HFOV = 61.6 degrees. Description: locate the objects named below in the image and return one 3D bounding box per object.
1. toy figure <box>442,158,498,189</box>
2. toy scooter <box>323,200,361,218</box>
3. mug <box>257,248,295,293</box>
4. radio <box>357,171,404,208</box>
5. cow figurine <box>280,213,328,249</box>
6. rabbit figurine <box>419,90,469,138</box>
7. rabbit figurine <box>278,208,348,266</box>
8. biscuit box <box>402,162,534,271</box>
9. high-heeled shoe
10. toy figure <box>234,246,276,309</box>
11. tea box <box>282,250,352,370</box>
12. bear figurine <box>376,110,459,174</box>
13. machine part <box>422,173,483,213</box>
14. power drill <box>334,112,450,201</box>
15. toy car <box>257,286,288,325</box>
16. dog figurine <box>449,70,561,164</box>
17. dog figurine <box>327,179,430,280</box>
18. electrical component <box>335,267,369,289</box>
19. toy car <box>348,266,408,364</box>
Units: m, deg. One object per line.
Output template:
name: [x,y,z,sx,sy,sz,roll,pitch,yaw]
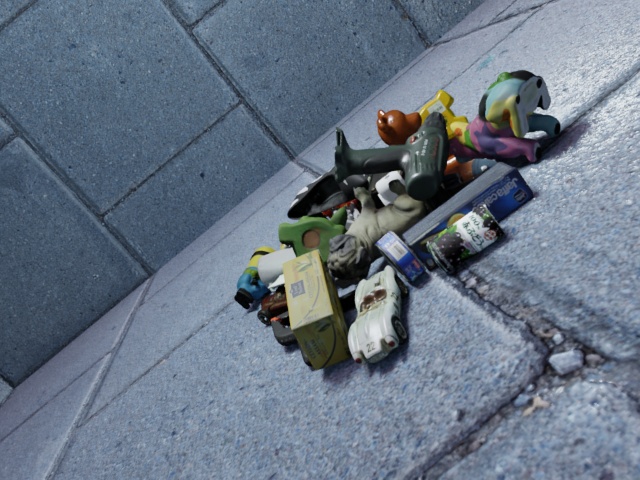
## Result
toy figure: [0.254,-0.103,0.978,0.154,0.058,0.064,-35,-4,25]
toy scooter: [0.061,-0.094,1.381,0.135,0.075,0.184,-37,12,9]
mug: [-0.083,0.069,1.259,0.107,0.080,0.110,-25,40,22]
radio: [0.165,-0.135,1.252,0.131,0.073,0.230,-32,17,27]
cow figurine: [-0.045,-0.003,1.330,0.167,0.098,0.068,-41,22,-5]
rabbit figurine: [0.289,-0.275,1.345,0.162,0.122,0.173,-45,0,17]
rabbit figurine: [-0.002,-0.003,1.107,0.159,0.121,0.170,-30,-3,1]
biscuit box: [0.232,-0.039,0.853,0.203,0.059,0.063,-38,14,9]
high-heeled shoe: [0.010,-0.097,1.207,0.145,0.086,0.249,-39,12,-14]
toy figure: [-0.153,0.087,1.337,0.082,0.089,0.180,-20,22,39]
tea box: [-0.006,0.105,0.842,0.068,0.098,0.170,-23,31,4]
bear figurine: [0.212,-0.212,1.132,0.132,0.195,0.120,-33,13,19]
machine part: [0.249,-0.075,0.913,0.139,0.084,0.039,-28,-28,9]
power drill: [0.128,-0.159,0.968,0.207,0.085,0.232,5,45,2]
toy car: [-0.057,0.119,1.100,0.202,0.053,0.089,-23,19,50]
dog figurine: [0.300,-0.208,0.975,0.219,0.191,0.108,9,55,50]
dog figurine: [0.113,-0.002,0.941,0.172,0.121,0.190,-11,35,29]
electrical component: [0.063,0.048,1.028,0.078,0.045,0.102,-27,19,34]
toy car: [0.086,0.107,0.791,0.073,0.056,0.202,-33,16,23]
